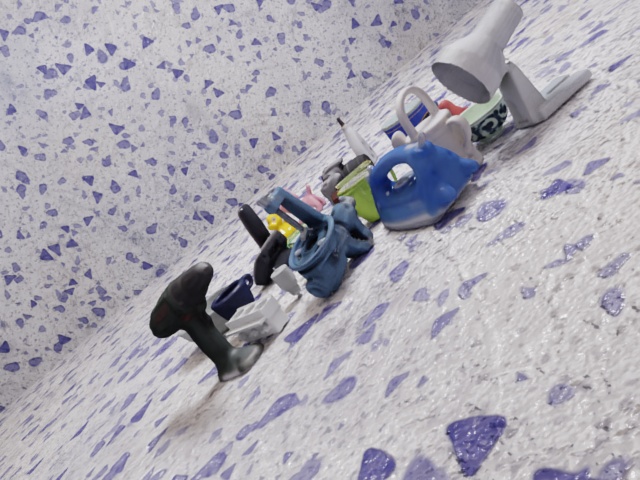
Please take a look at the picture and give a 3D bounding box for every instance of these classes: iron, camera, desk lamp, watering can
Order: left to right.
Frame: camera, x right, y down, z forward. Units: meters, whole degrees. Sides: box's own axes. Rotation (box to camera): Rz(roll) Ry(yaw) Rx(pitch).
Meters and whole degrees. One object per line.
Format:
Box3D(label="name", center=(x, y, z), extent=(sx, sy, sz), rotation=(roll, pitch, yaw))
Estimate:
Box3D(label="camera", center=(0.074, -0.177, 1.566), extent=(0.136, 0.101, 0.143), rotation=(-34, 15, 26))
Box3D(label="iron", center=(0.151, -0.104, 1.030), extent=(0.119, 0.141, 0.257), rotation=(-48, 15, -29))
Box3D(label="watering can", center=(0.203, -0.197, 1.074), extent=(0.172, 0.194, 0.101), rotation=(-29, 17, 38))
Box3D(label="desk lamp", center=(0.332, -0.304, 1.022), extent=(0.203, 0.214, 0.117), rotation=(-42, 14, -5))

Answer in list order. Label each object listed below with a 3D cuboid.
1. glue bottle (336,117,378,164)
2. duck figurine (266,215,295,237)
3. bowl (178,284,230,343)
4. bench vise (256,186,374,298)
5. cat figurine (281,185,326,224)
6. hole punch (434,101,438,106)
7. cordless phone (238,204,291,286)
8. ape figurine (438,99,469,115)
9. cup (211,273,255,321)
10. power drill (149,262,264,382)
Box3D(label="glue bottle", center=(0.106, -0.297, 1.707), extent=(0.037, 0.173, 0.078), rotation=(-33, 15, 27))
Box3D(label="duck figurine", center=(-0.122, -0.046, 1.713), extent=(0.077, 0.086, 0.105), rotation=(-32, 16, 33))
Box3D(label="bowl", center=(-0.246, 0.185, 1.335), extent=(0.167, 0.075, 0.167), rotation=(-38, 14, 11))
Box3D(label="bench vise", center=(-0.016, -0.026, 1.068), extent=(0.121, 0.220, 0.207), rotation=(-32, 16, 32))
Box3D(label="cat figurine", center=(-0.066, -0.114, 1.710), extent=(0.127, 0.118, 0.067), rotation=(-35, 15, 22))
Box3D(label="hole punch", center=(0.255, -0.274, 1.402), extent=(0.101, 0.091, 0.108), rotation=(-46, 14, -21))
Box3D(label="cordless phone", center=(-0.156, 0.008, 1.418), extent=(0.094, 0.185, 0.148), rotation=(-33, 15, 28))
Box3D(label="ape figurine", center=(0.300, -0.276, 1.282), extent=(0.077, 0.092, 0.076), rotation=(-36, 14, 18))
Box3D(label="cup", center=(-0.162, 0.136, 1.218), extent=(0.091, 0.095, 0.118), rotation=(-25, 20, 48))
Box3D(label="power drill", center=(-0.205, 0.153, 1.036), extent=(0.229, 0.208, 0.076), rotation=(-30, 17, 38))
